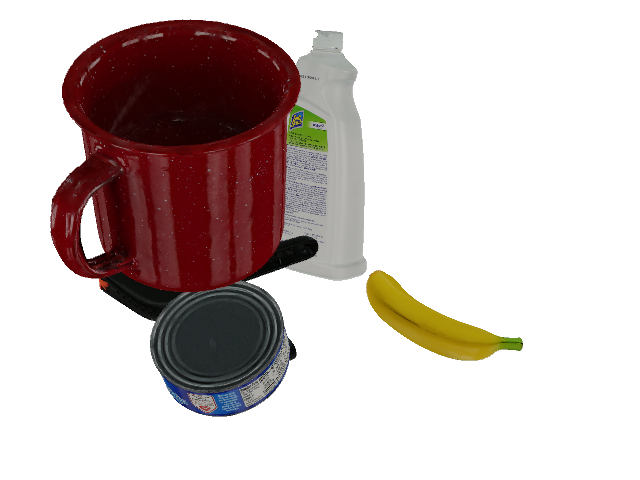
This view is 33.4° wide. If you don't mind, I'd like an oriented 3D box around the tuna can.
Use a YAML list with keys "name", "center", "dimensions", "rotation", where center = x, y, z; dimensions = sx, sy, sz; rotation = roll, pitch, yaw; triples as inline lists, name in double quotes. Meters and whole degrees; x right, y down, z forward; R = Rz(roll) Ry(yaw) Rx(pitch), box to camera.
- name: "tuna can"
  center: [-0.063, 0.068, 0.681]
  dimensions: [0.086, 0.086, 0.034]
  rotation: [0, -39, 11]

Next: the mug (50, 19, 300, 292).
- name: "mug"
  center: [-0.062, -0.026, 0.437]
  dimensions: [0.093, 0.081, 0.117]
  rotation: [26, 48, 24]

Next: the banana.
- name: "banana"
  center: [0.098, 0.075, 1.032]
  dimensions: [0.069, 0.037, 0.198]
  rotation: [1, 19, -43]

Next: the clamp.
- name: "clamp"
  center: [-0.107, 0.050, 1.002]
  dimensions: [0.210, 0.036, 0.164]
  rotation: [1, 37, 0]

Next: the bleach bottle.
- name: "bleach bottle"
  center: [0.006, -0.091, 1.119]
  dimensions: [0.103, 0.251, 0.067]
  rotation: [13, 16, 34]
